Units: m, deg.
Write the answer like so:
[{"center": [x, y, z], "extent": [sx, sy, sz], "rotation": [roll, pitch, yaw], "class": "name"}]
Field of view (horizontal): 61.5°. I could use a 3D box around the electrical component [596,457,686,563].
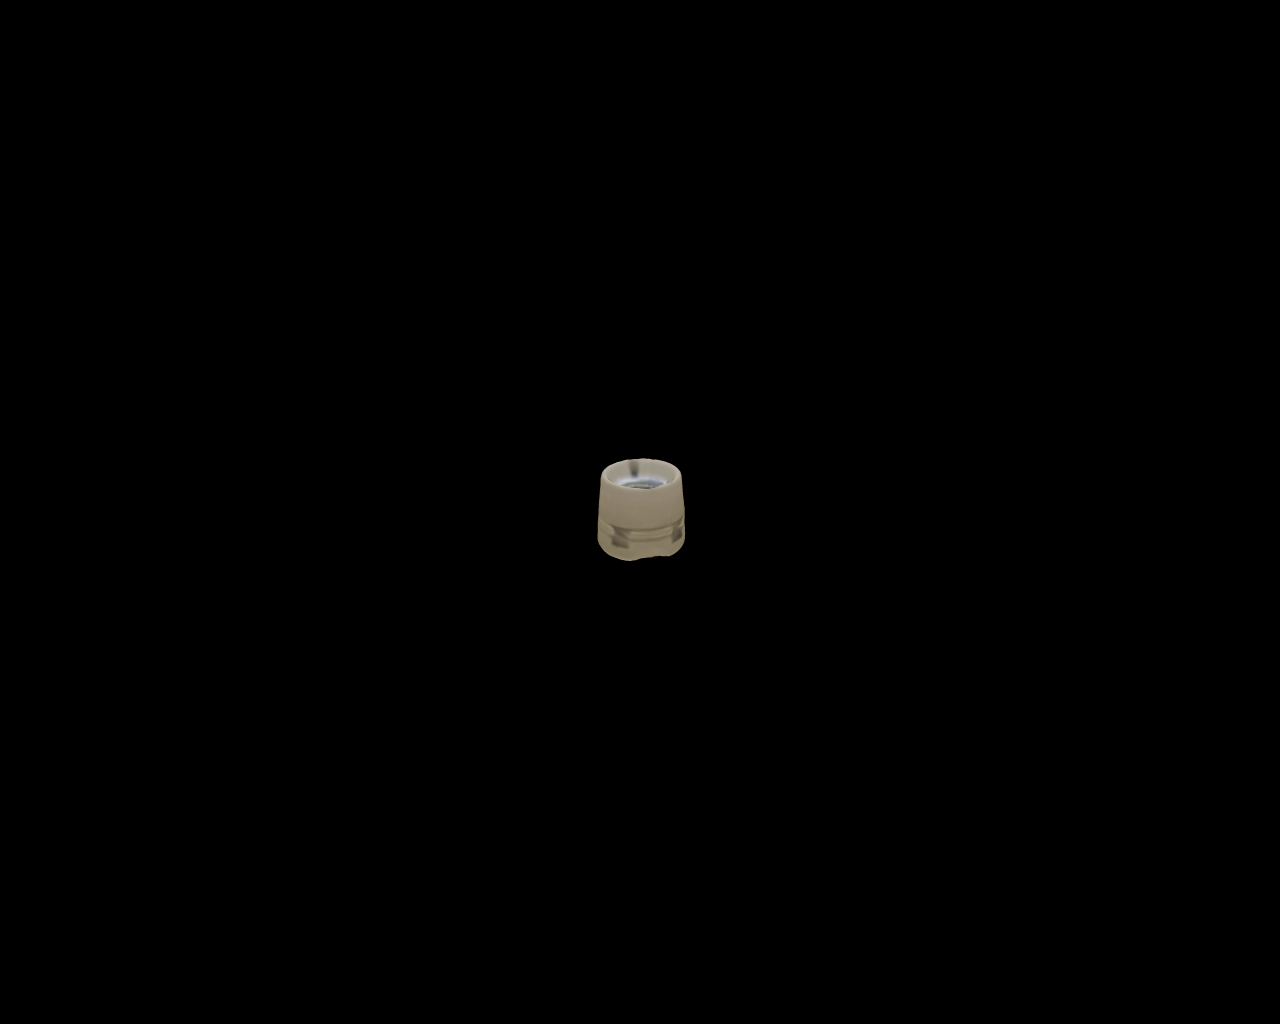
[{"center": [0.001, -0.003, 0.650], "extent": [0.055, 0.047, 0.055], "rotation": [0, 25, 0], "class": "electrical component"}]
